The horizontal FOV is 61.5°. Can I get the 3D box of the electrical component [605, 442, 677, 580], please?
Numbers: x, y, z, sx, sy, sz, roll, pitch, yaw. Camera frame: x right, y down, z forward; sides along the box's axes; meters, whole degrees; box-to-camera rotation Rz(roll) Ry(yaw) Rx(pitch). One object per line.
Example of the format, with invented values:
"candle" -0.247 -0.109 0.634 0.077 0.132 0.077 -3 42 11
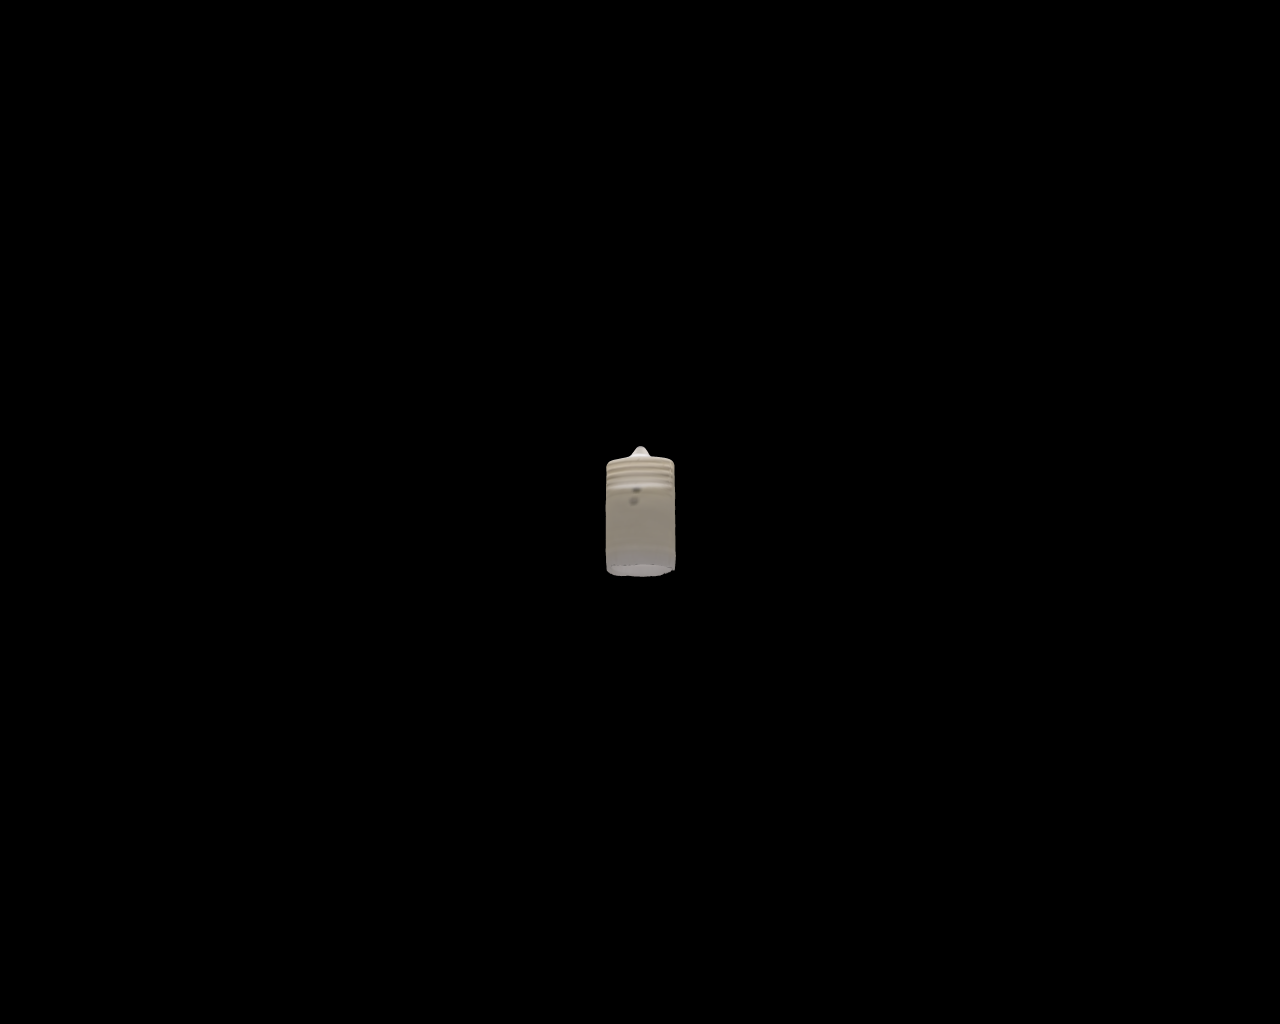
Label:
"electrical component" 0.001 -0.003 0.650 0.043 0.081 0.043 0 -14 0
